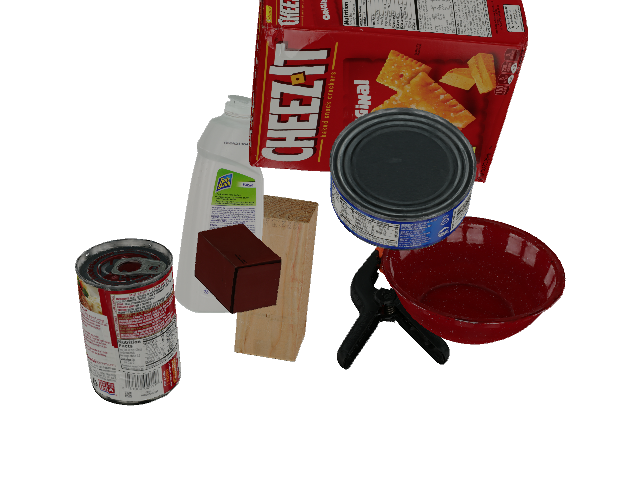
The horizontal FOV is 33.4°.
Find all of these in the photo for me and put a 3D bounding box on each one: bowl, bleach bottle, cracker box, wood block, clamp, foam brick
[{"bbox_3d":[0.133,0.043,0.952,0.162,0.055,0.162,2,35,-1],"label":"bowl"},{"bbox_3d":[-0.105,-0.042,1.240,0.102,0.251,0.068,-1,21,-34],"label":"bleach bottle"},{"bbox_3d":[0.051,-0.130,0.897,0.213,0.072,0.164,3,-39,-5],"label":"cracker box"},{"bbox_3d":[-0.062,0.051,1.482,0.090,0.206,0.090,8,22,5],"label":"wood block"},{"bbox_3d":[0.085,0.077,1.193,0.120,0.171,0.039,7,-42,1],"label":"clamp"},{"bbox_3d":[-0.080,0.026,1.027,0.052,0.051,0.078,-10,32,-31],"label":"foam brick"}]

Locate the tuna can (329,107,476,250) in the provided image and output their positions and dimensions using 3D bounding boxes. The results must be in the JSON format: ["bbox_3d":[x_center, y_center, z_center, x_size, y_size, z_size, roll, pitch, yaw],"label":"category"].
[{"bbox_3d":[0.048,-0.036,0.632,0.086,0.086,0.034,0,-36,0],"label":"tuna can"}]

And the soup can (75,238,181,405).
[{"bbox_3d":[-0.137,0.059,0.770,0.068,0.102,0.068,-1,28,0],"label":"soup can"}]
